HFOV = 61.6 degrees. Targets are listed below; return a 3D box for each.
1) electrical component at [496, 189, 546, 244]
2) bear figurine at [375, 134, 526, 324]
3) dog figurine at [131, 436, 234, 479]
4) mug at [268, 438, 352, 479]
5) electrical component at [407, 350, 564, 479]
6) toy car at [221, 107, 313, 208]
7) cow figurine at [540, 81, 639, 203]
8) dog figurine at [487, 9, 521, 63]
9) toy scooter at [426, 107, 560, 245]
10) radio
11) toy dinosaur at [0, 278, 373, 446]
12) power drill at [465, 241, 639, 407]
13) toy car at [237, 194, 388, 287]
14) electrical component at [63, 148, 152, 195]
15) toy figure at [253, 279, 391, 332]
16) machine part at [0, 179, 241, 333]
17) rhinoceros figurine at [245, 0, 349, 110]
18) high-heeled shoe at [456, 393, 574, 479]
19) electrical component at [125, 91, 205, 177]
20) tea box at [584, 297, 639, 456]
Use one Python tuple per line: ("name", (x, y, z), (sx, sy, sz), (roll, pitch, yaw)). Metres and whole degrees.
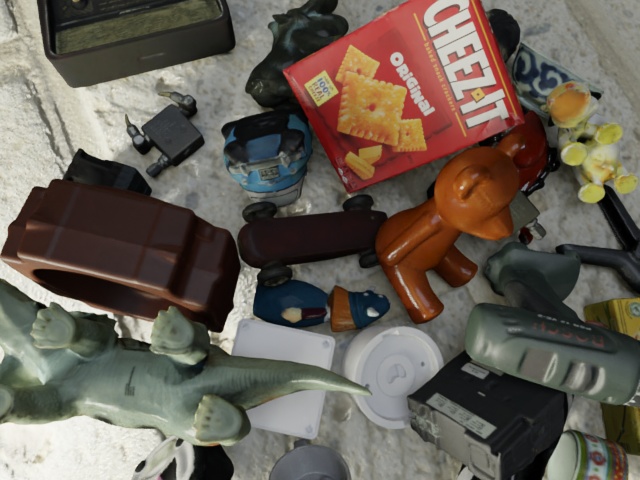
("electrical component", (0.213, -0.027, 0.616), (0.063, 0.021, 0.094), (-42, 97, 19))
("bear figurine", (0.147, -0.011, 0.561), (0.120, 0.196, 0.132), (-37, 90, -38))
("dog figurine", (-0.089, 0.313, 0.528), (0.108, 0.192, 0.219), (-39, 110, 5))
("mug", (-0.009, 0.267, 0.548), (0.081, 0.110, 0.107), (-15, 119, -13))
("electrical component", (0.174, 0.167, 0.540), (0.134, 0.115, 0.058), (-26, 121, -29))
("toy car", (-0.055, -0.090, 0.632), (0.109, 0.162, 0.102), (-13, 119, 0))
("cow figurine", (0.316, -0.131, 0.642), (0.068, 0.167, 0.098), (-23, 34, 26))
("dog figurine", (0.158, -0.245, 0.703), (0.172, 0.121, 0.190), (32, 63, -2))
("toy scooter", (0.233, -0.072, 0.663), (0.135, 0.075, 0.184), (42, 80, 8))
("radio", (-0.237, -0.291, 0.698), (0.230, 0.073, 0.131), (-16, 76, -7))
("toy dinosaur", (-0.161, 0.132, 0.515), (0.405, 0.192, 0.131), (11, 77, 4))
("power drill", (0.262, 0.087, 0.558), (0.232, 0.085, 0.207), (9, 32, 2))
("toy car", (-0.001, -0.002, 0.622), (0.202, 0.053, 0.089), (-8, 71, -33))
("electrical component", (-0.230, -0.057, 0.633), (0.119, 0.074, 0.047), (19, 75, 6))
("toy figure", (0.002, 0.075, 0.617), (0.155, 0.057, 0.064), (7, 52, 2))
("machine part", (-0.187, 0.023, 0.547), (0.201, 0.201, 0.087), (13, 71, 1))
("rhinoceros figurine", (-0.024, -0.249, 0.704), (0.112, 0.073, 0.190), (27, 76, 15))
("high-heeled shoe", (0.210, 0.209, 0.547), (0.086, 0.145, 0.249), (41, 78, 7))
("electrical component", (-0.192, -0.137, 0.672), (0.102, 0.045, 0.078), (-36, 78, -11))
("tea box", (0.376, 0.152, 0.611), (0.098, 0.068, 0.169), (0, 73, -4))
